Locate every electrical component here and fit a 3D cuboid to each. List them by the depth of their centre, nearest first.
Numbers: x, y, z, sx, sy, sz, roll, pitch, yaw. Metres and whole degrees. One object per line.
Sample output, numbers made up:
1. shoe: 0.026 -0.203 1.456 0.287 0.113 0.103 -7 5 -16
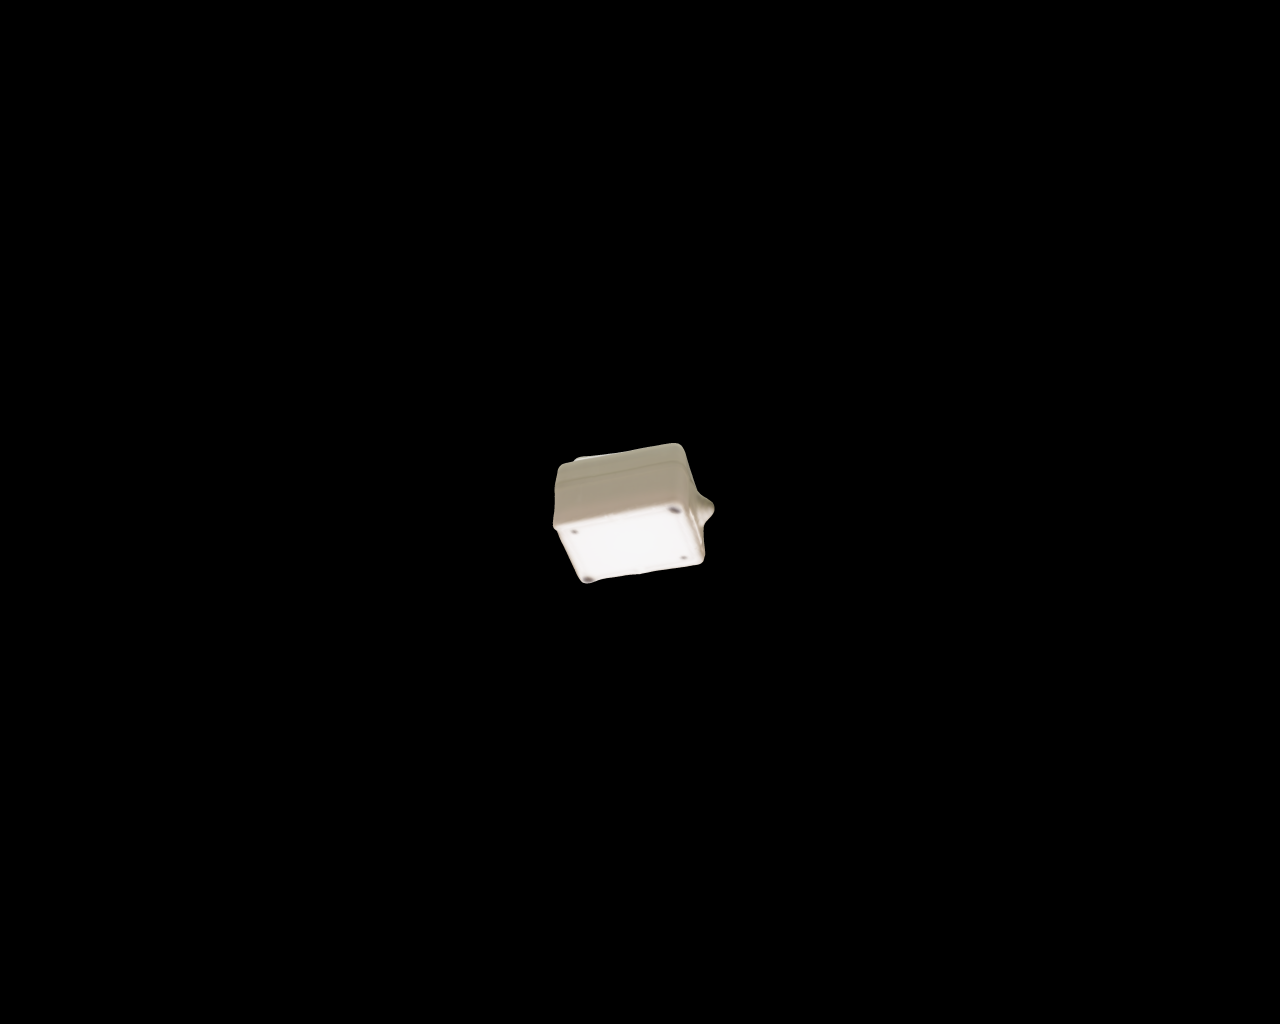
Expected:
1. electrical component: 0.001 -0.003 0.650 0.096 0.061 0.061 -10 -43 11
